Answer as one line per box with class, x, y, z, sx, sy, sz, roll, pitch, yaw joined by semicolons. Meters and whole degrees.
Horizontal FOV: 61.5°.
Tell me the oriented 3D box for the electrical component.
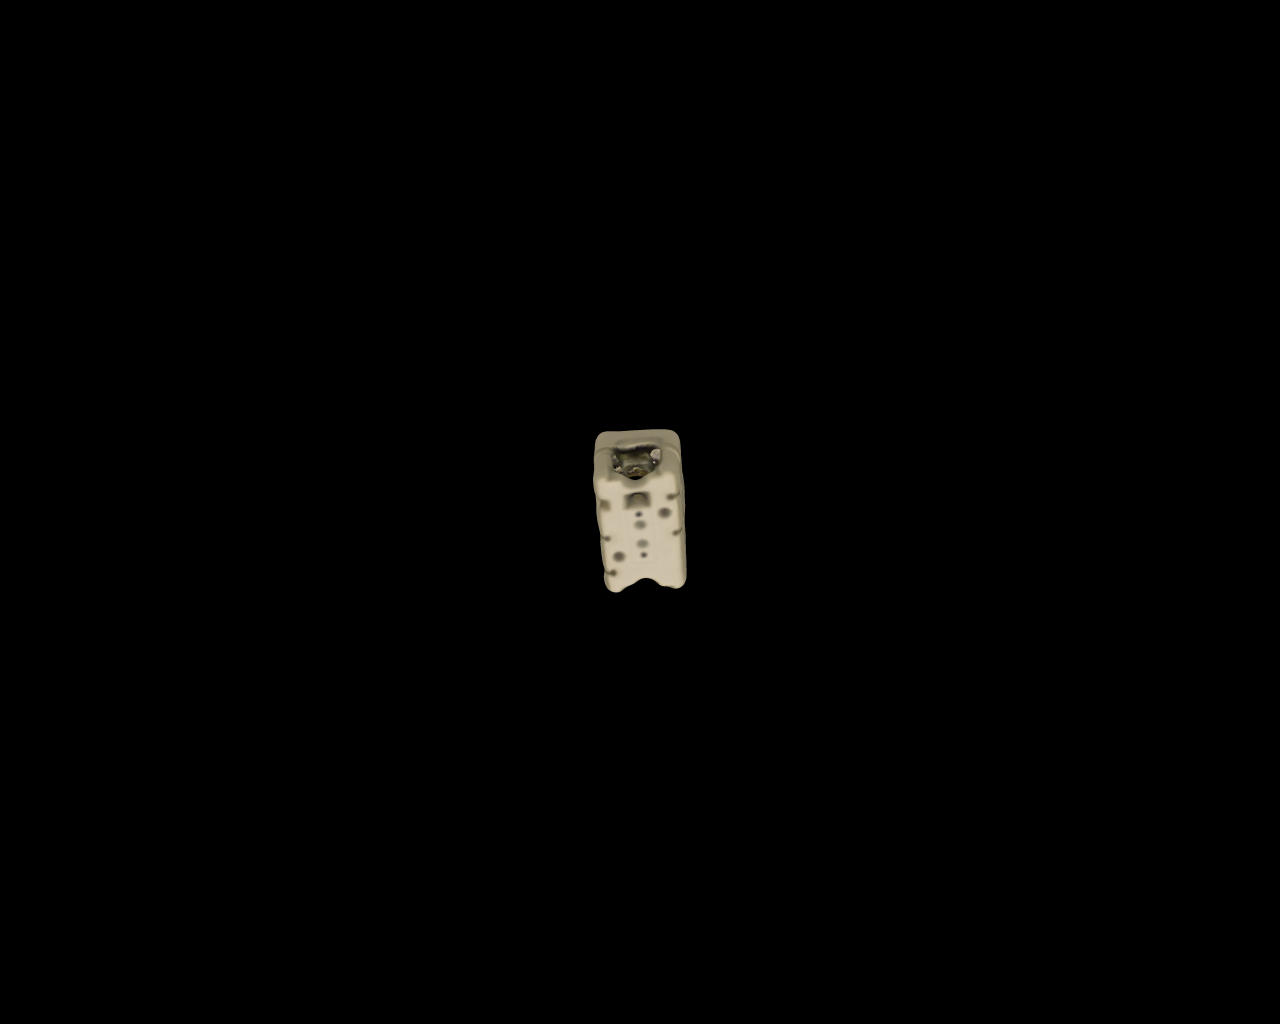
electrical component;0.001;-0.003;0.650;0.050;0.089;0.056;-3;36;2
